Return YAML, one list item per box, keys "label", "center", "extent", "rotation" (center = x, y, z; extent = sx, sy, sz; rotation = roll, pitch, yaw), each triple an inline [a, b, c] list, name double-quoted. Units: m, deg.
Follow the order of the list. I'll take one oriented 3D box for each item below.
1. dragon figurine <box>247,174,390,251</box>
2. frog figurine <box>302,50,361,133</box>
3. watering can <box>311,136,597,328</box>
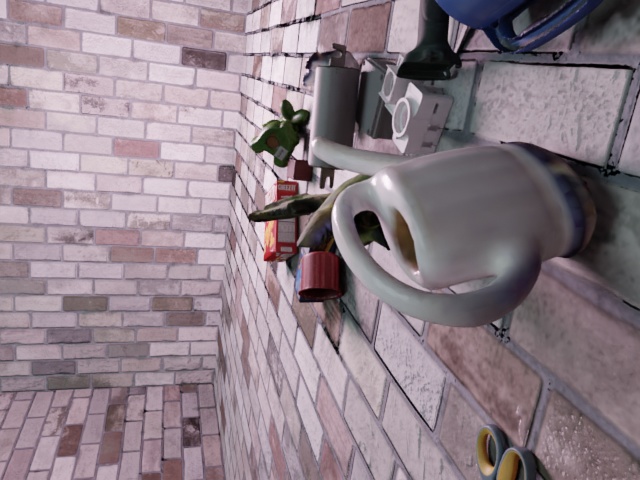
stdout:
- label: "dragon figurine"
  center: [0.002, -0.038, 0.759]
  extent: [0.241, 0.414, 0.122]
  rotation: [-8, 97, 34]
- label: "frog figurine"
  center: [0.044, -0.294, 1.033]
  extent: [0.160, 0.124, 0.135]
  rotation: [54, 146, 3]
- label: "watering can"
  center: [0.114, -0.049, 0.521]
  extent: [0.355, 0.225, 0.101]
  rotation: [-112, 12, -53]
